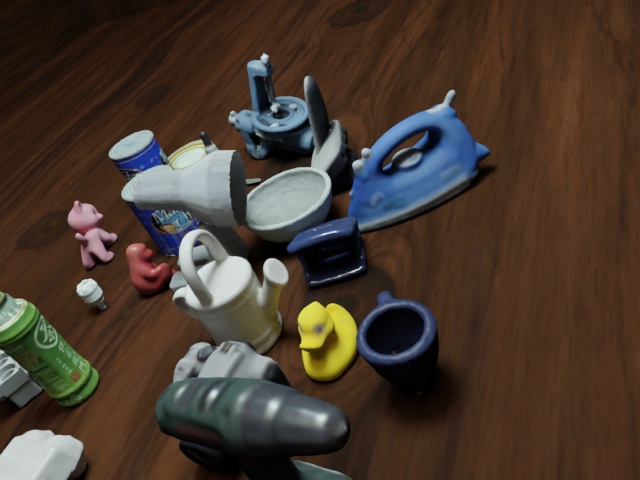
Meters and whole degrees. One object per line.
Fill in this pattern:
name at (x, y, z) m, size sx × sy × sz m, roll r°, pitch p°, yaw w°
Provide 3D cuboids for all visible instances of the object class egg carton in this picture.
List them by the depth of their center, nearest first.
egg carton at (-0.369, 0.314, 0.719) m, size 0.107 × 0.070 × 0.150 m, roll -2°, pitch 42°, yaw 29°

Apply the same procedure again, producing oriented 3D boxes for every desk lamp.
desk lamp at (-0.192, -0.033, 0.927) m, size 0.203 × 0.214 × 0.118 m, roll -15°, pitch 37°, yaw 14°

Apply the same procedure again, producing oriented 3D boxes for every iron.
iron at (0.134, -0.124, 0.913) m, size 0.258 × 0.142 × 0.118 m, roll -31°, pitch 36°, yaw -8°

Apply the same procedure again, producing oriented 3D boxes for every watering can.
watering can at (-0.125, 0.065, 0.781) m, size 0.173 × 0.194 × 0.100 m, roll -24°, pitch 36°, yaw 2°

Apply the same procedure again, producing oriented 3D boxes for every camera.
camera at (-0.128, 0.196, 0.698) m, size 0.142 × 0.101 × 0.137 m, roll 1°, pitch 43°, yaw 31°

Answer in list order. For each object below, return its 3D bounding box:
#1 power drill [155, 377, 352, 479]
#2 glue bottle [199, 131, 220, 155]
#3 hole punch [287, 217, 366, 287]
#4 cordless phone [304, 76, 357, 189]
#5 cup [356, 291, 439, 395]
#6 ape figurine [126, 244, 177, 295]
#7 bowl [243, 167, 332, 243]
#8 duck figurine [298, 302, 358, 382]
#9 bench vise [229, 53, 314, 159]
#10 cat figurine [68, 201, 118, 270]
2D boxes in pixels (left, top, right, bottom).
power drill at (-0.043, 0.204, 0.546) m, size 0.228 × 0.209 × 0.076 m, roll 2°, pitch 44°, yaw 33°
glue bottle at (-0.183, -0.130, 1.079) m, size 0.037 × 0.173 × 0.078 m, roll -32°, pitch 36°, yaw -9°
hole punch at (0.008, 0.003, 0.870) m, size 0.108 × 0.091 × 0.101 m, roll -17°, pitch 36°, yaw 11°
cordless phone at (0.000, -0.192, 1.039) m, size 0.094 × 0.185 × 0.147 m, roll -18°, pitch 36°, yaw 9°
cup at (0.095, 0.123, 0.664) m, size 0.091 × 0.095 × 0.117 m, roll -22°, pitch 36°, yaw 5°
ape figurine at (-0.303, 0.044, 1.001) m, size 0.076 × 0.092 × 0.077 m, roll -37°, pitch 37°, yaw -15°
bowl at (-0.048, -0.048, 0.981) m, size 0.167 × 0.075 × 0.167 m, roll -16°, pitch 37°, yaw 13°
duck figurine at (0.003, 0.116, 0.735) m, size 0.077 × 0.086 × 0.104 m, roll -4°, pitch 41°, yaw 26°
bench vise at (-0.120, -0.265, 1.173) m, size 0.207 × 0.220 × 0.121 m, roll -8°, pitch 39°, yaw 23°
cat figurine at (-0.472, -0.022, 1.162) m, size 0.067 × 0.118 × 0.127 m, roll -24°, pitch 36°, yaw 2°
